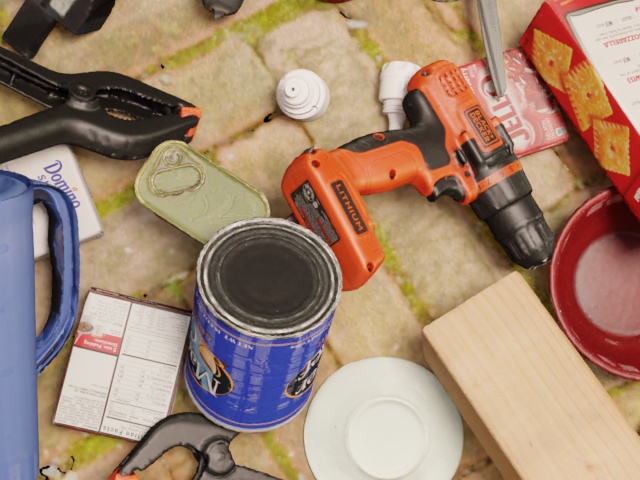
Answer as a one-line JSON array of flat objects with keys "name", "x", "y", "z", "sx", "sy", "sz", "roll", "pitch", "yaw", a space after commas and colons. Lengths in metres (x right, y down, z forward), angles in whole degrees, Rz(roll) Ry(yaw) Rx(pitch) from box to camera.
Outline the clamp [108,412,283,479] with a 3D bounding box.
[{"name": "clamp", "x": -0.074, "y": 0.177, "z": 0.830, "sx": 0.171, "sy": 0.039, "sz": 0.120, "roll": -20, "pitch": 79, "yaw": -22}]

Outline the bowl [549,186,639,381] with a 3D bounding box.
[{"name": "bowl", "x": 0.260, "y": 0.035, "z": 0.876, "sx": 0.162, "sy": 0.055, "sz": 0.162, "roll": 0, "pitch": 85, "yaw": -4}]

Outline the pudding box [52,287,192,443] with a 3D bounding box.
[{"name": "pudding box", "x": -0.155, "y": 0.101, "z": 0.851, "sx": 0.090, "sy": 0.039, "sz": 0.113, "roll": 14, "pitch": 87, "yaw": -6}]

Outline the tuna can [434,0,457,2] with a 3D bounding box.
[{"name": "tuna can", "x": 0.108, "y": -0.248, "z": 0.900, "sx": 0.086, "sy": 0.034, "sz": 0.086, "roll": 0, "pitch": 85, "yaw": -4}]

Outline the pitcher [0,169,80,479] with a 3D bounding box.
[{"name": "pitcher", "x": -0.259, "y": 0.071, "z": 0.779, "sx": 0.149, "sy": 0.145, "sz": 0.243, "roll": 0, "pitch": 107, "yaw": 0}]

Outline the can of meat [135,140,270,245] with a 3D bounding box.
[{"name": "can of meat", "x": -0.091, "y": -0.028, "z": 0.843, "sx": 0.102, "sy": 0.084, "sz": 0.057, "roll": 33, "pitch": 84, "yaw": -1}]

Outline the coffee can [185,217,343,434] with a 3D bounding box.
[{"name": "coffee can", "x": -0.045, "y": 0.066, "z": 0.788, "sx": 0.102, "sy": 0.140, "sz": 0.103, "roll": 5, "pitch": 53, "yaw": -7}]

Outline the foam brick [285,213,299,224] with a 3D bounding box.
[{"name": "foam brick", "x": -0.006, "y": 0.001, "z": 0.850, "sx": 0.051, "sy": 0.078, "sz": 0.053, "roll": -38, "pitch": 89, "yaw": -5}]

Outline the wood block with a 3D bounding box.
[{"name": "wood block", "x": 0.170, "y": 0.140, "z": 0.812, "sx": 0.090, "sy": 0.091, "sz": 0.206, "roll": -31, "pitch": 69, "yaw": -6}]

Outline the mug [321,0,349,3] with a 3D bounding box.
[{"name": "mug", "x": 0.015, "y": -0.255, "z": 0.871, "sx": 0.093, "sy": 0.081, "sz": 0.117, "roll": -1, "pitch": 85, "yaw": -4}]

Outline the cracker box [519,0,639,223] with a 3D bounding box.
[{"name": "cracker box", "x": 0.286, "y": -0.117, "z": 0.850, "sx": 0.164, "sy": 0.072, "sz": 0.214, "roll": -24, "pitch": 74, "yaw": -19}]

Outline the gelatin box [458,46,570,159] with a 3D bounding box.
[{"name": "gelatin box", "x": 0.158, "y": -0.112, "z": 0.894, "sx": 0.073, "sy": 0.030, "sz": 0.089, "roll": -19, "pitch": 86, "yaw": -5}]

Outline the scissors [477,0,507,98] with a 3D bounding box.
[{"name": "scissors", "x": 0.149, "y": -0.225, "z": 0.875, "sx": 0.096, "sy": 0.016, "sz": 0.202, "roll": -23, "pitch": 87, "yaw": -5}]

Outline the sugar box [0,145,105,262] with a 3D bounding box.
[{"name": "sugar box", "x": -0.270, "y": -0.015, "z": 0.850, "sx": 0.176, "sy": 0.048, "sz": 0.093, "roll": -21, "pitch": 89, "yaw": -9}]

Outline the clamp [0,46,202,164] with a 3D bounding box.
[{"name": "clamp", "x": -0.197, "y": -0.109, "z": 0.837, "sx": 0.209, "sy": 0.036, "sz": 0.165, "roll": -1, "pitch": 45, "yaw": -32}]

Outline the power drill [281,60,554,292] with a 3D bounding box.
[{"name": "power drill", "x": 0.078, "y": -0.032, "z": 0.816, "sx": 0.187, "sy": 0.057, "sz": 0.184, "roll": -27, "pitch": 83, "yaw": -31}]
